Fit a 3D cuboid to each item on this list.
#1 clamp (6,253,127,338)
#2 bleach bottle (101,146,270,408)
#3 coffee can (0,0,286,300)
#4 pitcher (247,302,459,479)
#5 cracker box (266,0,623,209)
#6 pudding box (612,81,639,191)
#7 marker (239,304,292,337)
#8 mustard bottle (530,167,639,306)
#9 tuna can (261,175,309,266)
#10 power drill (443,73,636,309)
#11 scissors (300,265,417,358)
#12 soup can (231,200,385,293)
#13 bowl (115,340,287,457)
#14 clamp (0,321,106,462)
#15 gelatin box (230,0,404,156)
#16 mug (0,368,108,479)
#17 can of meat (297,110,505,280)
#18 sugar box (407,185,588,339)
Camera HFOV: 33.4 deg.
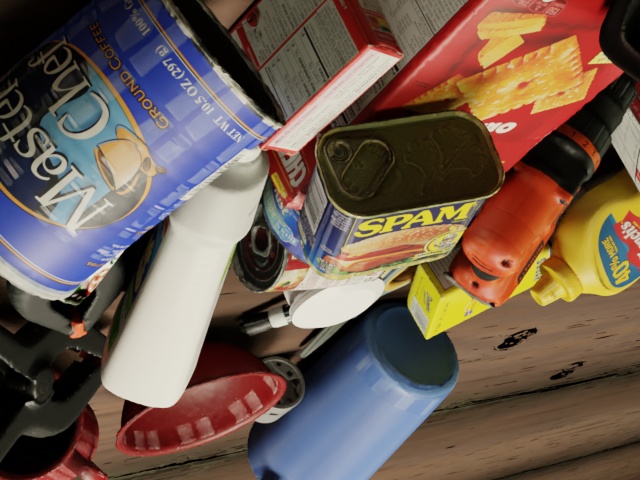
[{"bbox_3d":[-0.155,0.007,0.687,0.120,0.039,0.171,-15,152,-7],"label":"clamp"},{"bbox_3d":[-0.083,0.005,0.696,0.068,0.102,0.251,19,136,-9],"label":"bleach bottle"},{"bbox_3d":[-0.102,-0.053,0.511,0.140,0.103,0.102,-37,153,10],"label":"coffee can"},{"bbox_3d":[0.039,0.165,1.090,0.144,0.149,0.243,11,138,-28],"label":"pitcher"},{"bbox_3d":[0.086,-0.099,0.640,0.163,0.072,0.214,0,147,-41],"label":"cracker box"},{"bbox_3d":[0.259,-0.073,0.822,0.039,0.090,0.113,-23,156,3],"label":"pudding box"},{"bbox_3d":[-0.012,0.059,0.919,0.121,0.020,0.020,-18,156,9],"label":"marker"},{"bbox_3d":[0.257,-0.009,0.911,0.191,0.058,0.096,-37,127,-8],"label":"mustard bottle"},{"bbox_3d":[0.004,-0.023,0.708,0.085,0.086,0.034,-1,150,-39],"label":"tuna can"},{"bbox_3d":[0.162,-0.033,0.810,0.184,0.057,0.188,-50,168,-15],"label":"power drill"},{"bbox_3d":[0.025,0.054,0.965,0.202,0.016,0.096,-37,150,27],"label":"scissors"},{"bbox_3d":[-0.005,0.001,0.769,0.102,0.068,0.069,-3,149,-38],"label":"soup can"},{"bbox_3d":[-0.114,0.136,0.962,0.162,0.055,0.162,-19,155,-9],"label":"bowl"},{"bbox_3d":[-0.212,0.111,0.749,0.036,0.164,0.209,10,-176,22],"label":"clamp"},{"bbox_3d":[-0.007,-0.099,0.557,0.030,0.073,0.089,6,143,-47],"label":"gelatin box"},{"bbox_3d":[-0.217,0.160,0.861,0.093,0.117,0.081,-54,166,-14],"label":"mug"},{"bbox_3d":[0.041,-0.023,0.605,0.102,0.057,0.084,-10,155,-17],"label":"can of meat"},{"bbox_3d":[0.167,0.021,0.964,0.176,0.048,0.093,-22,156,-14],"label":"sugar box"}]
